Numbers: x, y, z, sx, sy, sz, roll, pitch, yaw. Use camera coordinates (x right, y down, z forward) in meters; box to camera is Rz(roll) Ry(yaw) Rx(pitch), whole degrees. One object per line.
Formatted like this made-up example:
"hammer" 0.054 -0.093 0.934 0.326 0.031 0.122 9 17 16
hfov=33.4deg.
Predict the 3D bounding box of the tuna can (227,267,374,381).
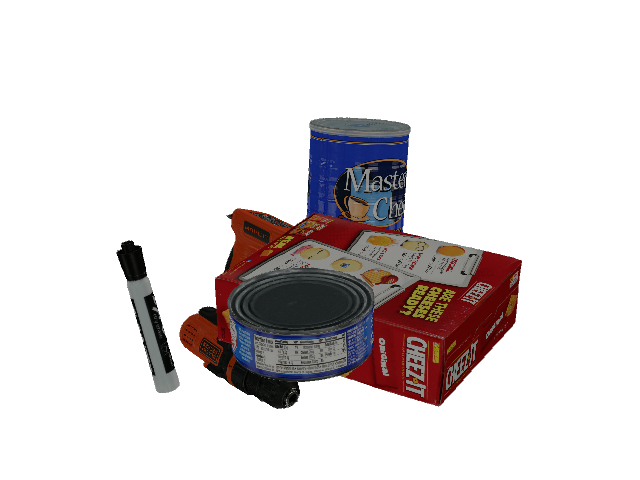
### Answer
"tuna can" -0.011 0.048 0.624 0.086 0.034 0.086 -2 23 1

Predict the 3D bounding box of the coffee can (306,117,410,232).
"coffee can" 0.037 -0.051 1.096 0.103 0.140 0.103 3 13 -1

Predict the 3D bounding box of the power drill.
"power drill" -0.068 0.071 1.170 0.185 0.188 0.057 27 11 39

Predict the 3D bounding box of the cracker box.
"cracker box" 0.042 0.053 0.918 0.214 0.072 0.163 14 28 28

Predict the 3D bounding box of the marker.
"marker" -0.130 0.058 0.805 0.020 0.121 0.020 -12 17 3
